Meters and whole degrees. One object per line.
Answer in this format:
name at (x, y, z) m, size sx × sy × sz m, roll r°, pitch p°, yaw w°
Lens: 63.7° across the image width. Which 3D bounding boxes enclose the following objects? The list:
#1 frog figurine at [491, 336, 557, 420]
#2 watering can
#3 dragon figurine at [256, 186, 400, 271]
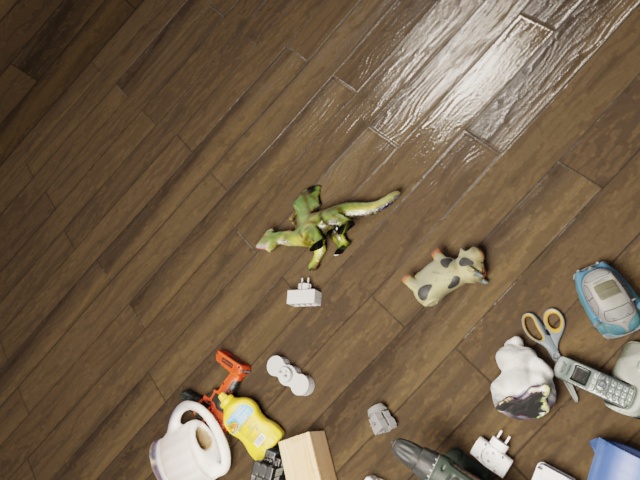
frog figurine at (0.427, 0.296, 1.104) m, size 0.135 × 0.122 × 0.163 m, roll -48°, pitch 15°, yaw 27°
watering can at (-0.312, 0.596, 1.327) m, size 0.222 × 0.104 × 0.351 m, roll -33°, pitch 75°, yaw 20°
dragon figurine at (0.004, -0.073, 1.444) m, size 0.410 × 0.120 × 0.247 m, roll -35°, pitch 51°, yaw 0°
